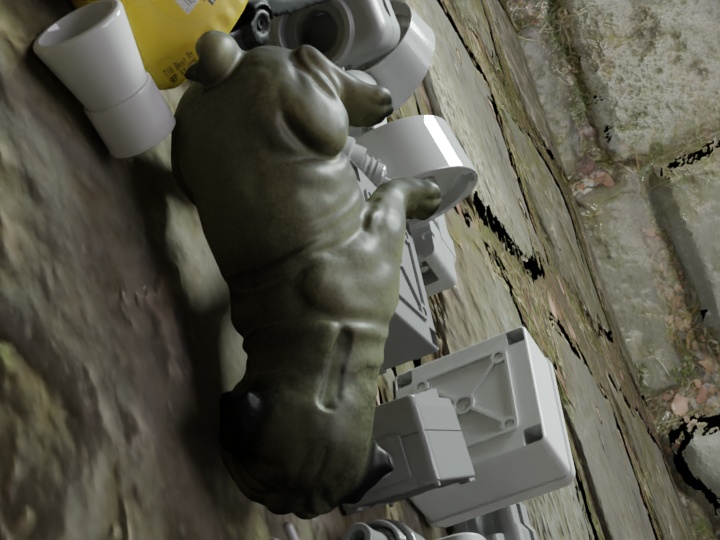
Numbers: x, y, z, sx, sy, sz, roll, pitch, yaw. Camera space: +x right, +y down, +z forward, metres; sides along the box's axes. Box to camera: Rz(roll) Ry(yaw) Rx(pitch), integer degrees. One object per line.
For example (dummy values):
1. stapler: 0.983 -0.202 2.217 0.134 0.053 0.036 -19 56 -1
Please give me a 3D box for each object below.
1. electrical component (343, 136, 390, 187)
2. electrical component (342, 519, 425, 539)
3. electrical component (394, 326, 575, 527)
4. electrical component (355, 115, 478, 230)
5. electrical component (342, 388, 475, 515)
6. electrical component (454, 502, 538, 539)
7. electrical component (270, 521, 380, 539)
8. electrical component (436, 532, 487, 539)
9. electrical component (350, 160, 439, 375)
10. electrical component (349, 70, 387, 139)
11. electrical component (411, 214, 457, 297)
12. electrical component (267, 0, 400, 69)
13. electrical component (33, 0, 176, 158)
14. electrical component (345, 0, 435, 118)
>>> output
1. electrical component: -0.011 -0.072 0.739 0.078 0.040 0.040 22 27 -4
2. electrical component: 0.012 0.155 0.583 0.062 0.043 0.043 48 26 -47
3. electrical component: 0.084 0.109 0.750 0.056 0.109 0.108 52 23 -36
4. electrical component: 0.028 -0.075 0.810 0.060 0.108 0.108 67 16 17
5. electrical component: 0.021 0.105 0.638 0.096 0.062 0.061 22 49 -68
6. electrical component: 0.097 0.185 0.786 0.078 0.058 0.057 34 41 -62
7. electrical component: -0.021 0.148 0.472 0.073 0.052 0.138 68 17 -2
8. electrical component: 0.069 0.211 0.673 0.095 0.054 0.059 49 25 -48
9. electrical component: 0.000 0.000 0.712 0.109 0.056 0.108 42 31 -56
10. electrical component: 0.002 -0.110 0.875 0.079 0.044 0.077 56 20 -35
11. electrical component: 0.045 -0.023 0.888 0.055 0.050 0.089 51 24 -45
12. electrical component: -0.026 -0.169 0.770 0.053 0.095 0.059 68 17 -2
13. electrical component: -0.113 -0.085 0.493 0.044 0.044 0.065 -88 156 -53
14. electrical component: 0.019 -0.182 0.930 0.064 0.099 0.099 46 27 -39
